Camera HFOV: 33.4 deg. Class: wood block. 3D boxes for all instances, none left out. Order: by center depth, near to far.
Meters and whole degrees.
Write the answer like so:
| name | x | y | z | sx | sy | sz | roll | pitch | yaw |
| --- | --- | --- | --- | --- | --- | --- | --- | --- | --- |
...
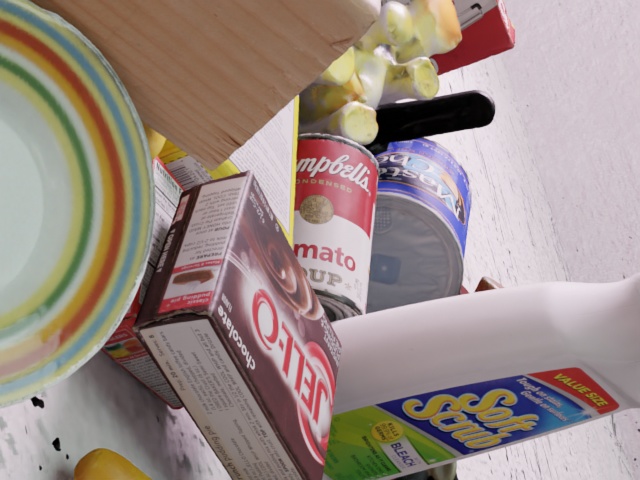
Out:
| name | x | y | z | sx | sy | sz | roll | pitch | yaw |
| --- | --- | --- | --- | --- | --- | --- | --- | --- | --- |
| wood block | -0.083 | -0.130 | 0.353 | 0.206 | 0.091 | 0.090 | 36 | 33 | -25 |

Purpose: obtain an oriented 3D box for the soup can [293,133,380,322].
| name | x | y | z | sx | sy | sz | roll | pitch | yaw |
| --- | --- | --- | --- | --- | --- | --- | --- | --- | --- |
| soup can | -0.004 | 0.001 | 0.600 | 0.068 | 0.069 | 0.102 | 51 | 38 | -49 |

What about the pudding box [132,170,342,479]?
| name | x | y | z | sx | sy | sz | roll | pitch | yaw |
| --- | --- | --- | --- | --- | --- | --- | --- | --- | --- |
| pudding box | -0.029 | 0.042 | 0.450 | 0.090 | 0.039 | 0.113 | -81 | 149 | -50 |

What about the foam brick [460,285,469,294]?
| name | x | y | z | sx | sy | sz | roll | pitch | yaw |
| --- | --- | --- | --- | --- | --- | --- | --- | --- | --- |
| foam brick | 0.080 | 0.072 | 0.799 | 0.051 | 0.078 | 0.053 | 50 | 28 | -53 |

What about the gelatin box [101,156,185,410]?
| name | x | y | z | sx | sy | sz | roll | pitch | yaw |
| --- | --- | --- | --- | --- | --- | --- | --- | --- | --- |
| gelatin box | -0.070 | 0.018 | 0.469 | 0.073 | 0.030 | 0.089 | 53 | 28 | -47 |

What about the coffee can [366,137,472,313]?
| name | x | y | z | sx | sy | sz | roll | pitch | yaw |
| --- | --- | --- | --- | --- | --- | --- | --- | --- | --- |
| coffee can | 0.053 | -0.006 | 0.751 | 0.140 | 0.103 | 0.103 | -65 | 134 | -66 |

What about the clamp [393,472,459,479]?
| name | x | y | z | sx | sy | sz | roll | pitch | yaw |
| --- | --- | --- | --- | --- | --- | --- | --- | --- | --- |
| clamp | 0.079 | 0.160 | 0.772 | 0.209 | 0.036 | 0.164 | 40 | 37 | -56 |

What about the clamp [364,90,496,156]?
| name | x | y | z | sx | sy | sz | roll | pitch | yaw |
| --- | --- | --- | --- | --- | --- | --- | --- | --- | --- |
| clamp | 0.041 | -0.078 | 0.737 | 0.172 | 0.120 | 0.039 | -139 | -149 | -65 |

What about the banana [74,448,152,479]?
| name | x | y | z | sx | sy | sz | roll | pitch | yaw |
| --- | --- | --- | --- | --- | --- | --- | --- | --- | --- |
| banana | -0.045 | 0.170 | 0.382 | 0.069 | 0.037 | 0.198 | 23 | 52 | -69 |

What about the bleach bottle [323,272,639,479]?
| name | x | y | z | sx | sy | sz | roll | pitch | yaw |
| --- | --- | --- | --- | --- | --- | --- | --- | --- | --- |
| bleach bottle | 0.089 | 0.062 | 0.539 | 0.068 | 0.251 | 0.102 | -91 | 156 | -44 |

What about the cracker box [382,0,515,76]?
| name | x | y | z | sx | sy | sz | roll | pitch | yaw |
| --- | --- | --- | --- | --- | --- | --- | --- | --- | --- |
| cracker box | 0.039 | -0.226 | 0.825 | 0.072 | 0.164 | 0.213 | -66 | 135 | -62 |

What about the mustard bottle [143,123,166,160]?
| name | x | y | z | sx | sy | sz | roll | pitch | yaw |
| --- | --- | --- | --- | --- | --- | --- | --- | --- | --- |
| mustard bottle | -0.098 | -0.077 | 0.429 | 0.096 | 0.058 | 0.191 | 52 | 26 | -33 |

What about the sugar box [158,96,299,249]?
| name | x | y | z | sx | sy | sz | roll | pitch | yaw |
| --- | --- | --- | --- | --- | --- | --- | --- | --- | --- |
| sugar box | -0.049 | -0.082 | 0.560 | 0.093 | 0.048 | 0.176 | 52 | 28 | -45 |
